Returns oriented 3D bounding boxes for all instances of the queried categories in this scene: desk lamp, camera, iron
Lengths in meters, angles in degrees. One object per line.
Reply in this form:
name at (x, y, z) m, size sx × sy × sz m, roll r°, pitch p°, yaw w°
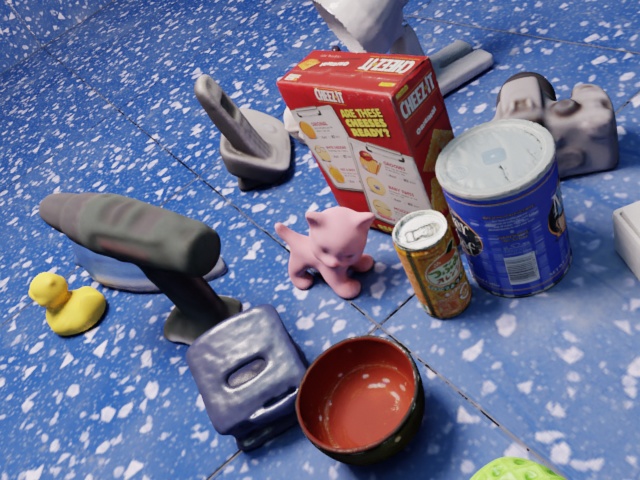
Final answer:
desk lamp at (0.117, -0.303, 0.815) m, size 0.203 × 0.214 × 0.117 m, roll -32°, pitch 39°, yaw -3°
camera at (0.253, -0.145, 0.654) m, size 0.142 × 0.101 × 0.137 m, roll -9°, pitch 44°, yaw 24°
iron at (-0.256, -0.014, 0.789) m, size 0.257 × 0.142 × 0.119 m, roll 4°, pitch 50°, yaw 34°

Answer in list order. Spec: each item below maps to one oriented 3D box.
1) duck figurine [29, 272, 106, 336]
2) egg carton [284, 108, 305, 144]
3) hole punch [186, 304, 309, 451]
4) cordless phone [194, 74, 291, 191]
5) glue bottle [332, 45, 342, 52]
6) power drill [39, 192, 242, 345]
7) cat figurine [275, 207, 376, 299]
duck figurine at (-0.358, 0.080, 0.794) m, size 0.104 × 0.086 × 0.077 m, roll -2°, pitch 47°, yaw 30°
egg carton at (0.019, -0.203, 0.881) m, size 0.150 × 0.070 × 0.107 m, roll -39°, pitch 40°, yaw -11°
hole punch at (-0.063, 0.132, 0.559) m, size 0.108 × 0.091 × 0.101 m, roll -31°, pitch 39°, yaw -1°
cordless phone at (-0.118, -0.180, 0.848) m, size 0.094 × 0.185 × 0.147 m, roll -20°, pitch 40°, yaw 11°
glue bottle at (0.052, -0.179, 0.754) m, size 0.037 × 0.174 × 0.078 m, roll 1°, pitch 48°, yaw 32°
power drill at (-0.187, 0.031, 0.647) m, size 0.228 × 0.209 × 0.076 m, roll 4°, pitch 50°, yaw 34°
cat figurine at (0.006, 0.002, 0.633) m, size 0.127 × 0.118 × 0.067 m, roll 6°, pitch 51°, yaw 35°
